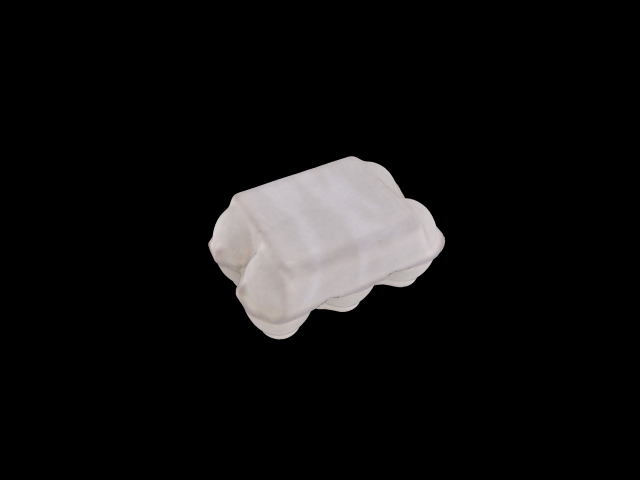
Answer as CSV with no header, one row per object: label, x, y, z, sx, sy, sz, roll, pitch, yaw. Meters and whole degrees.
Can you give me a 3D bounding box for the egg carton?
egg carton,0.004,0.001,0.400,0.150,0.069,0.107,-22,48,-21
